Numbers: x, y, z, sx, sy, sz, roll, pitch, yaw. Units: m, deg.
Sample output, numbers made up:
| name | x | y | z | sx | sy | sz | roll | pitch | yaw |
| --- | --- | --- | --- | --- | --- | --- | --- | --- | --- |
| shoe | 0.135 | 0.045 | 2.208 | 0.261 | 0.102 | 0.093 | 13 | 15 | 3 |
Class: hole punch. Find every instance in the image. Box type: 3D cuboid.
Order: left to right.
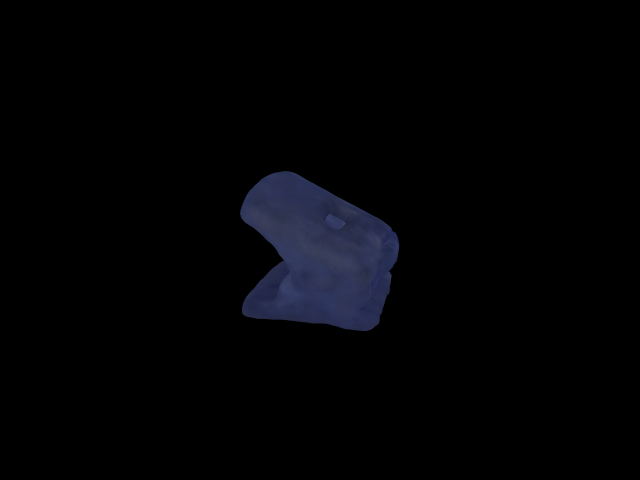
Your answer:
| name | x | y | z | sx | sy | sz | roll | pitch | yaw |
| --- | --- | --- | --- | --- | --- | --- | --- | --- | --- |
| hole punch | 0.004 | 0.001 | 0.400 | 0.101 | 0.091 | 0.109 | 4 | 19 | 12 |
